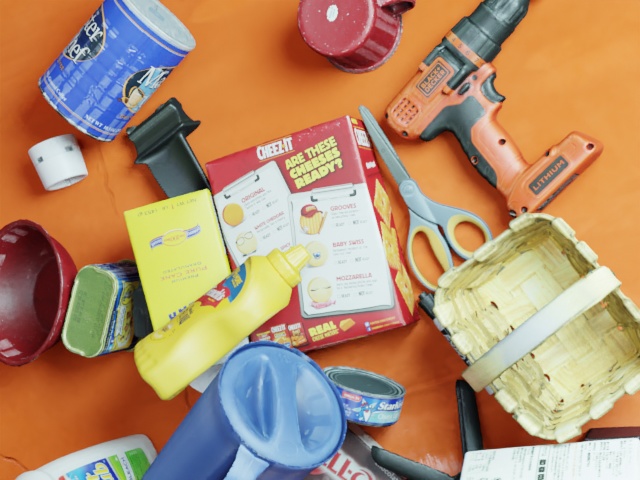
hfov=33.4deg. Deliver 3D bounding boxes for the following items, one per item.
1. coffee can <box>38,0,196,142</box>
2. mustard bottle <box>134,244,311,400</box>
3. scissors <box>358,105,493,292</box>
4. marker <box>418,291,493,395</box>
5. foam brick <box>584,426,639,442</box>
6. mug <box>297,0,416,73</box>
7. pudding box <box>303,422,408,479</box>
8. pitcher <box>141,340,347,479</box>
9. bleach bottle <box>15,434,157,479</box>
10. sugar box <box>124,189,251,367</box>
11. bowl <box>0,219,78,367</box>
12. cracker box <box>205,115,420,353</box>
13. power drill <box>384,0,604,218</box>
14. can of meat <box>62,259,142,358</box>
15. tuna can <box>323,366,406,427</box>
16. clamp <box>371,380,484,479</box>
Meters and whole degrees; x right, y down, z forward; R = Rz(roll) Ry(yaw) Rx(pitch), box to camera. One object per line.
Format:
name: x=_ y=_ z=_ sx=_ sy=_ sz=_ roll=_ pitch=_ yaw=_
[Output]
coffee can: x=-0.216 y=-0.189 z=1.135 sx=0.140 sy=0.102 sz=0.103 roll=-46 pitch=77 yaw=15
mustard bottle: x=-0.088 y=0.069 z=1.020 sx=0.191 sy=0.096 sz=0.058 roll=-38 pitch=104 yaw=1
scissors: x=0.109 y=-0.049 z=1.059 sx=0.096 sy=0.016 sz=0.202 roll=-15 pitch=93 yaw=15
marker: x=0.138 y=0.101 z=1.061 sx=0.020 sy=0.020 sz=0.121 roll=-42 pitch=78 yaw=16
foam brick: x=0.278 y=0.217 z=0.996 sx=0.051 sy=0.053 sz=0.078 roll=-5 pitch=90 yaw=20
mug: x=0.038 y=-0.220 z=1.055 sx=0.117 sy=0.081 sz=0.093 roll=-15 pitch=86 yaw=19
pudding box: x=0.025 y=0.240 z=1.094 sx=0.113 sy=0.039 sz=0.090 roll=40 pitch=102 yaw=14
pitcher: x=-0.093 y=0.221 z=1.044 sx=0.243 sy=0.148 sz=0.145 roll=-50 pitch=52 yaw=40
bleach bottle: x=-0.243 y=0.268 z=1.078 sx=0.068 sy=0.250 sz=0.102 roll=-20 pitch=85 yaw=19
sugar box: x=-0.133 y=0.045 z=1.095 sx=0.093 sy=0.048 sz=0.176 roll=-16 pitch=85 yaw=4
bowl: x=-0.315 y=0.060 z=1.187 sx=0.162 sy=0.055 sz=0.162 roll=-6 pitch=81 yaw=40
cracker box: x=-0.007 y=0.001 z=1.083 sx=0.164 sy=0.072 sz=0.214 roll=-17 pitch=85 yaw=19
power drill: x=0.179 y=-0.126 z=1.022 sx=0.188 sy=0.057 sz=0.185 roll=47 pitch=109 yaw=15
can of meat: x=-0.229 y=0.074 z=1.157 sx=0.057 sy=0.083 sz=0.102 roll=17 pitch=97 yaw=19
tuna can: x=0.040 y=0.155 z=1.062 sx=0.086 sy=0.086 sz=0.034 roll=16 pitch=98 yaw=18
clamp: x=0.132 y=0.237 z=1.044 sx=0.120 sy=0.039 sz=0.171 roll=-29 pitch=80 yaw=1
